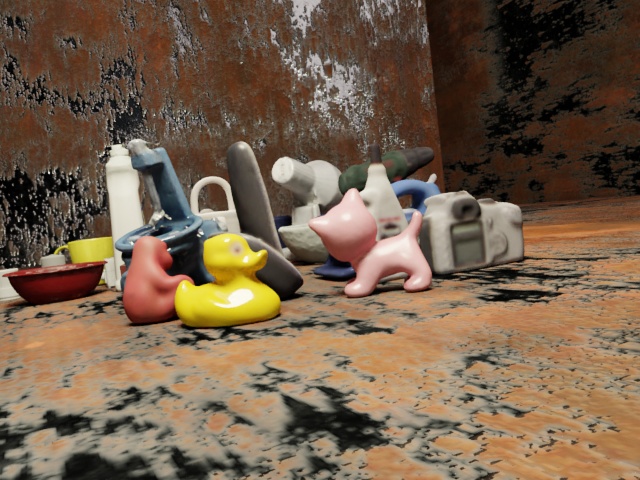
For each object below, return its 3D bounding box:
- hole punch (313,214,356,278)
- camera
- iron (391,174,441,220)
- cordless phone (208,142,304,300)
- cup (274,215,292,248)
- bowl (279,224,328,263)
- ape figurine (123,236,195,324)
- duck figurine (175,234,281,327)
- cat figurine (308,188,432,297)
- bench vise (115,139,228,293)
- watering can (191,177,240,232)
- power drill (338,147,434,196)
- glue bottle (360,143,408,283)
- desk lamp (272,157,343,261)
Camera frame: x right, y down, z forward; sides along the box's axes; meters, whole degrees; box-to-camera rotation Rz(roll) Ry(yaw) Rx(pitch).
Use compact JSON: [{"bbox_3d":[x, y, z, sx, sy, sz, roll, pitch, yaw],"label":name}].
[{"bbox_3d":[0.044,0.005,0.812,0.101,0.091,0.108,-8,3,-25],"label":"hole punch"},{"bbox_3d":[0.179,-0.014,0.778,0.143,0.101,0.136,-8,3,-22],"label":"camera"},{"bbox_3d":[0.150,-0.045,1.047,0.259,0.141,0.118,-10,4,-43],"label":"iron"},{"bbox_3d":[-0.090,-0.020,0.694,0.094,0.185,0.147,-9,4,-29],"label":"cordless phone"},{"bbox_3d":[-0.099,-0.007,1.322,0.091,0.095,0.118,-5,3,26],"label":"cup"},{"bbox_3d":[0.010,0.004,1.067,0.167,0.075,0.167,-7,3,1],"label":"bowl"},{"bbox_3d":[-0.179,0.041,0.621,0.076,0.092,0.077,-10,4,-41],"label":"ape figurine"},{"bbox_3d":[-0.094,0.037,0.562,0.104,0.086,0.078,-6,3,12],"label":"duck figurine"},{"bbox_3d":[0.055,0.000,0.631,0.127,0.118,0.067,-7,3,5],"label":"cat figurine"},{"bbox_3d":[-0.216,-0.029,0.818,0.121,0.220,0.208,-6,3,8],"label":"bench vise"},{"bbox_3d":[-0.227,-0.036,1.220,0.101,0.194,0.172,-10,4,-43],"label":"watering can"},{"bbox_3d":[0.154,-0.090,1.234,0.230,0.208,0.075,-8,3,-21],"label":"power drill"},{"bbox_3d":[0.077,-0.035,0.722,0.078,0.173,0.037,-9,4,-34],"label":"glue bottle"},{"bbox_3d":[-0.032,-0.070,1.225,0.117,0.213,0.204,-5,4,29],"label":"desk lamp"}]
